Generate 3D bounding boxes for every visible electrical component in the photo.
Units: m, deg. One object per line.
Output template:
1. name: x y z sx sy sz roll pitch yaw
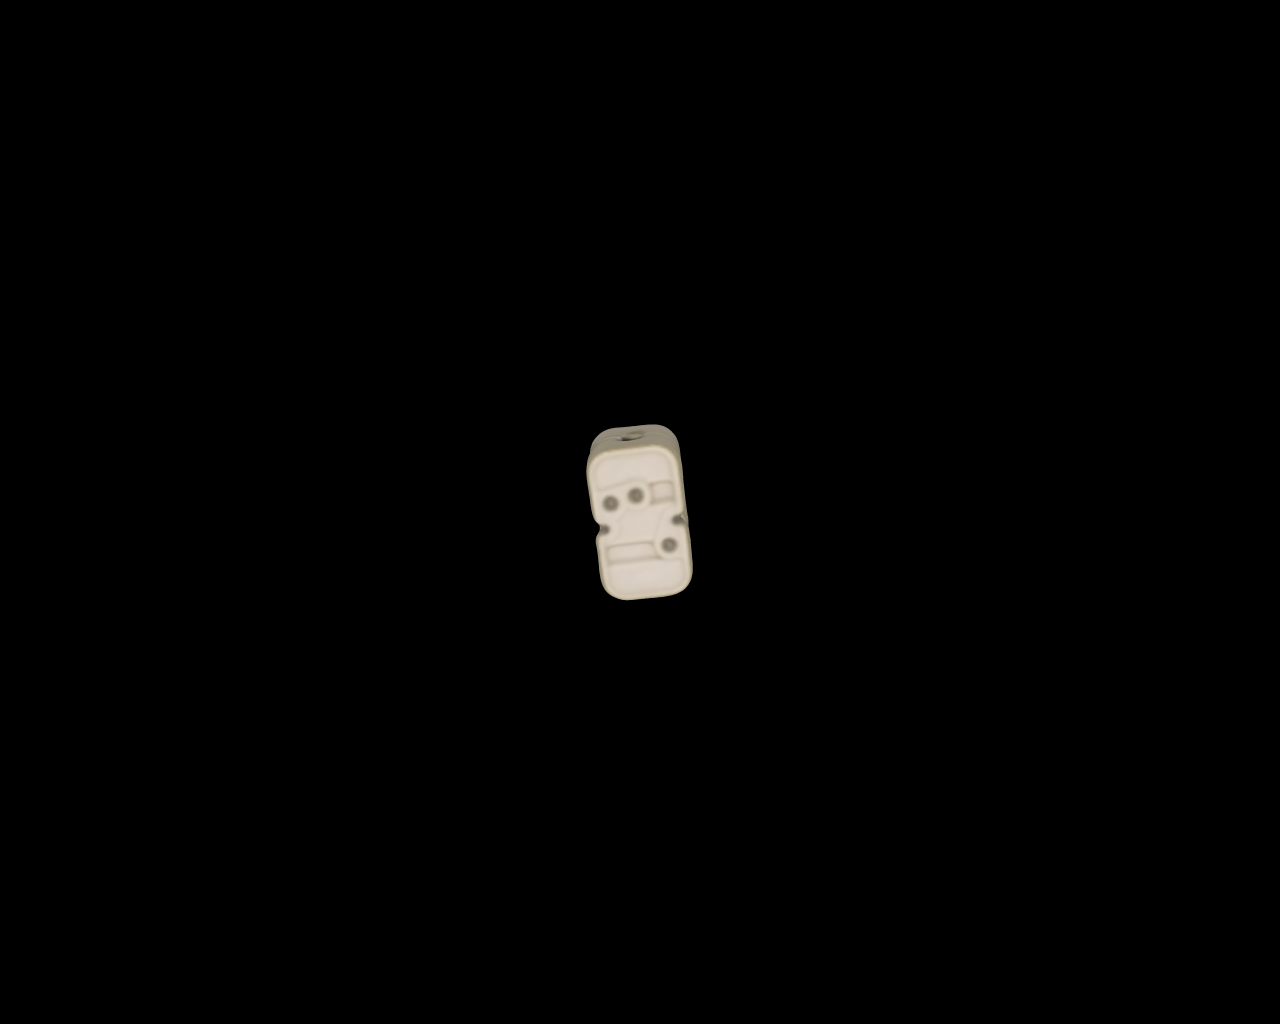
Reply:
1. electrical component: 0.001 -0.003 0.650 0.054 0.095 0.059 -7 20 2
